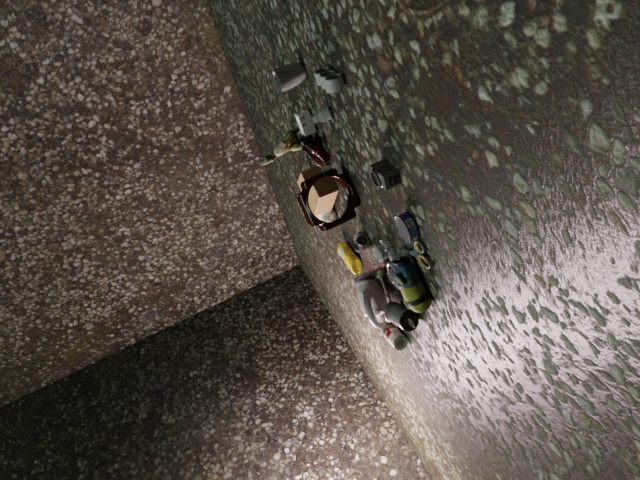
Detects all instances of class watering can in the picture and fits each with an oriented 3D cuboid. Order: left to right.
[{"bbox_3d":[0.223,0.244,2.076,0.345,0.103,0.227,24,-129,-70],"label":"watering can"}]

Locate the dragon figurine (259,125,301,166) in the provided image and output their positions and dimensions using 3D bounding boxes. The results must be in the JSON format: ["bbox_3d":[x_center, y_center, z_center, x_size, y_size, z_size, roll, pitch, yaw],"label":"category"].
[{"bbox_3d":[-0.166,-0.401,2.244,0.121,0.244,0.410,61,169,-8],"label":"dragon figurine"}]

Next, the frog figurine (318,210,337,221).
[{"bbox_3d":[0.007,-0.119,2.357,0.135,0.123,0.161,-34,71,40],"label":"frog figurine"}]
